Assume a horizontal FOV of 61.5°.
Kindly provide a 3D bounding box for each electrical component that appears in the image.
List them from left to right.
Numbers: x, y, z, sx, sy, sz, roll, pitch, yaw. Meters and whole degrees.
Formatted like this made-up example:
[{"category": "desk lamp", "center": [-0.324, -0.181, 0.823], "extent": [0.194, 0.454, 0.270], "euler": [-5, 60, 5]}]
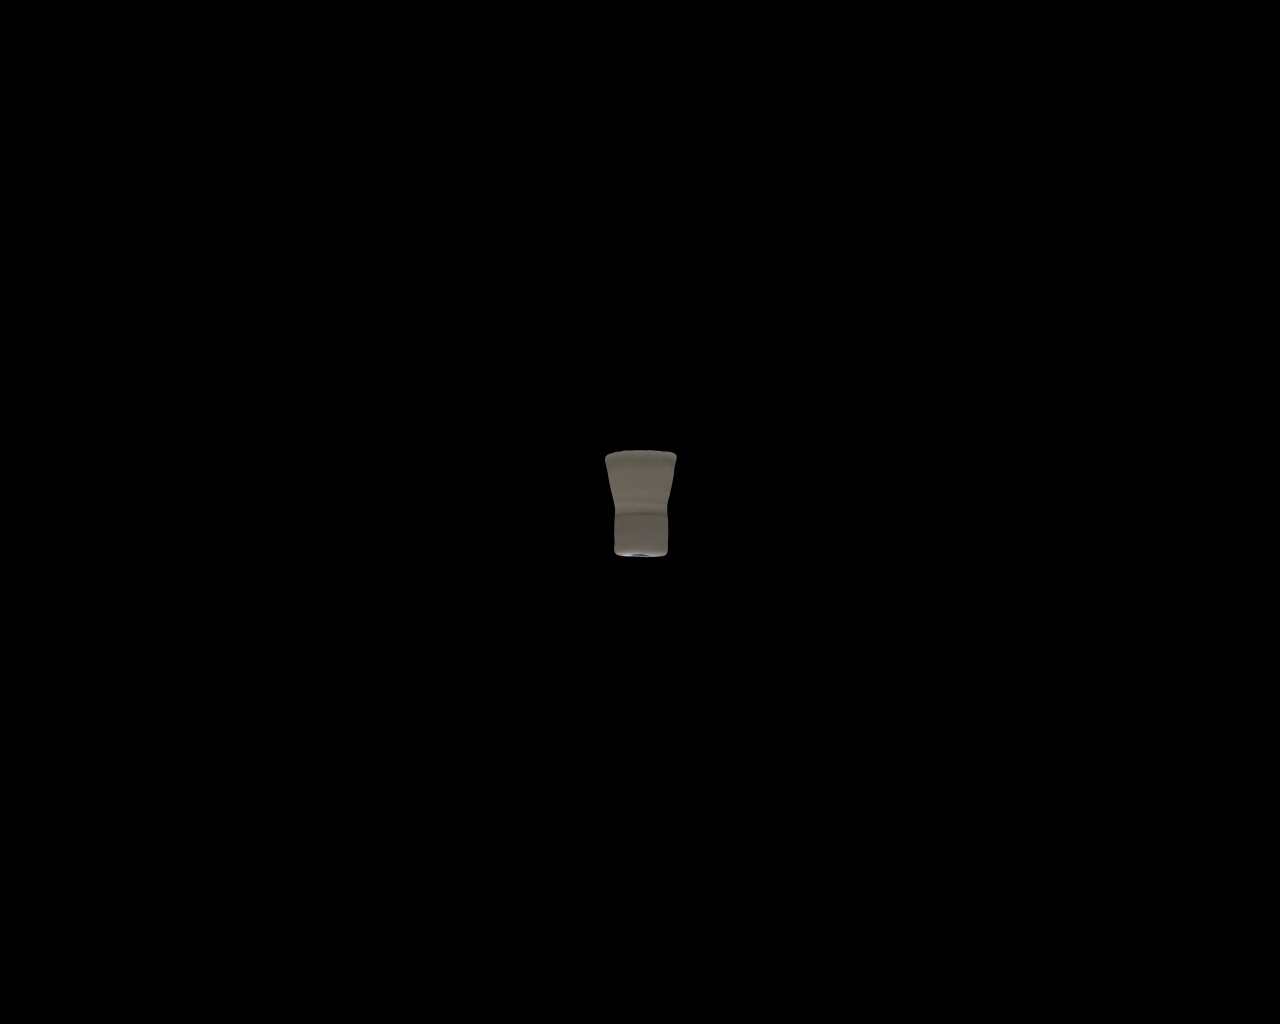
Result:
[{"category": "electrical component", "center": [0.001, -0.003, 0.650], "extent": [0.044, 0.065, 0.044], "euler": [0, -6, 0]}]
